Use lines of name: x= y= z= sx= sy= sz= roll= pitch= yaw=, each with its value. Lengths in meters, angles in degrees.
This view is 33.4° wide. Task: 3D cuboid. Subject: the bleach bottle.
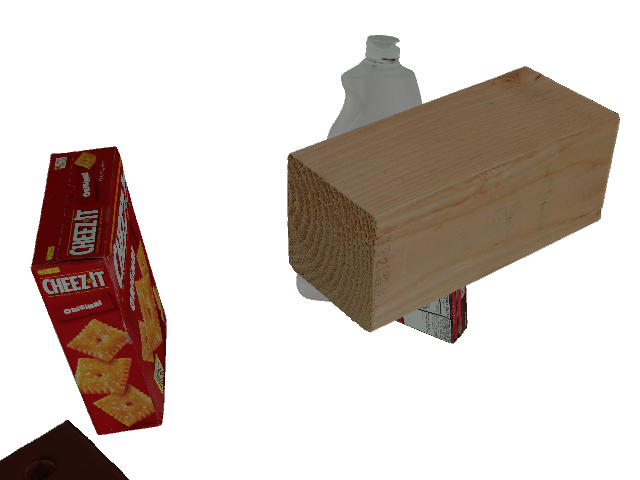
bleach bottle: x=0.037 y=-0.066 z=1.001 sx=0.102 sy=0.251 sz=0.068 roll=4 pitch=22 yaw=-3

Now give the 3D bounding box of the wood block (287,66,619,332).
wood block: x=0.087 y=-0.033 z=0.703 sx=0.205 sy=0.090 sz=0.091 roll=-23 pitch=42 yaw=-29

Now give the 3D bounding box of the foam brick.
foam brick: x=-0.110 y=0.131 z=0.482 sx=0.052 sy=0.051 sz=0.078 roll=-31 pitch=44 yaw=-31

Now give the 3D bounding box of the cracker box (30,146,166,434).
cracker box: x=-0.196 y=0.047 z=0.984 sx=0.072 sy=0.214 sz=0.164 roll=-8 pitch=40 yaw=0

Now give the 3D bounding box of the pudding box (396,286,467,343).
pudding box: x=0.106 y=0.055 z=1.181 sx=0.114 sy=0.090 sz=0.039 roll=20 pitch=47 yaw=28
